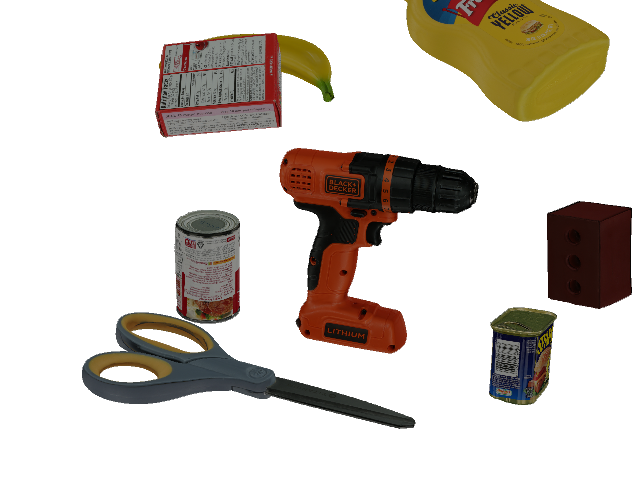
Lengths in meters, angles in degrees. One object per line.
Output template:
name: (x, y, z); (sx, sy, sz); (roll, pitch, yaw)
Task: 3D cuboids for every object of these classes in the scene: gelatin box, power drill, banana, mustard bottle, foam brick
gelatin box: (-0.073, -0.113, 0.779); (0.089, 0.073, 0.030); (-5, -39, 4)
power drill: (0.050, 0.009, 1.003); (0.185, 0.188, 0.057); (9, 20, 17)
banana: (-0.069, -0.187, 1.102); (0.198, 0.037, 0.069); (10, 44, 20)
mustard bottle: (0.125, -0.172, 0.836); (0.096, 0.058, 0.192); (-33, 54, -20)
foam brick: (0.225, 0.011, 0.892); (0.051, 0.078, 0.053); (-20, 22, -41)

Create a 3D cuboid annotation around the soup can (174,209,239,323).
soup can: (-0.118, 0.027, 1.119); (0.068, 0.102, 0.068); (2, 23, -1)

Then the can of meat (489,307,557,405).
can of meat: (0.224, 0.127, 1.184); (0.058, 0.084, 0.102); (7, 12, 24)

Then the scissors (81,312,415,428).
scissors: (-0.055, 0.087, 0.620); (0.202, 0.016, 0.096); (20, 30, 32)
